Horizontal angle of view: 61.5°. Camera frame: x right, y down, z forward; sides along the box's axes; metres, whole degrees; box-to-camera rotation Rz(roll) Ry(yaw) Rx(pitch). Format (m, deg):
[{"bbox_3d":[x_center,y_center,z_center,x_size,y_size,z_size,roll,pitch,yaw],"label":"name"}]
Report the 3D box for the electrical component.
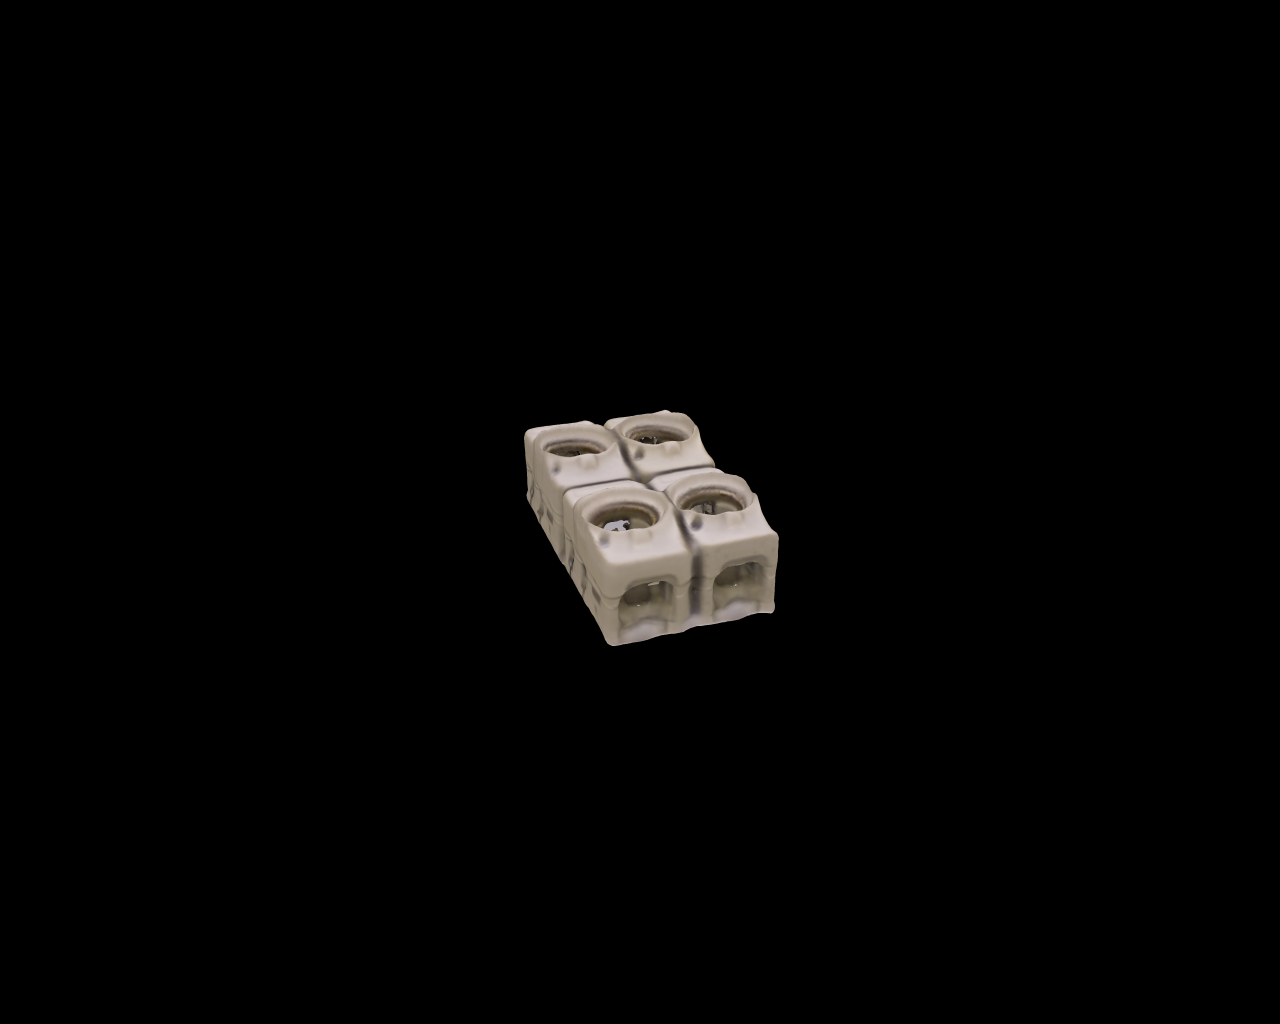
[{"bbox_3d":[0.001,-0.003,0.650,0.105,0.060,0.186,-9,30,-16],"label":"electrical component"}]
